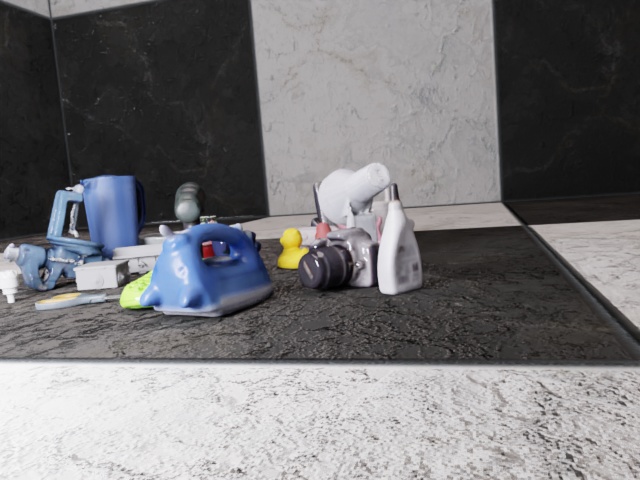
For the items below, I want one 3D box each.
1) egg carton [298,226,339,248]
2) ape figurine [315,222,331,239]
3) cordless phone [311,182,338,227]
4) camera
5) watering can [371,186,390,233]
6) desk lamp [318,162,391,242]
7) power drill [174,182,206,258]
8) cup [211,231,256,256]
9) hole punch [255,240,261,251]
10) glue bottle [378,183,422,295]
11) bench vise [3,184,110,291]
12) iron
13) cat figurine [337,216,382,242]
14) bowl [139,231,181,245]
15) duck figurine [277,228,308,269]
[{"bbox_3d":[-0.017,0.003,1.466,0.149,0.069,0.107,-1,7,29],"label":"egg carton"},{"bbox_3d":[0.012,0.005,1.314,0.078,0.092,0.076,-5,6,-3],"label":"ape figurine"},{"bbox_3d":[0.037,-0.077,1.634,0.093,0.185,0.148,0,7,37],"label":"cordless phone"},{"bbox_3d":[0.020,0.032,0.990,0.137,0.101,0.142,-9,8,-41],"label":"camera"},{"bbox_3d":[0.156,-0.088,1.606,0.100,0.194,0.173,-3,6,16],"label":"watering can"},{"bbox_3d":[0.090,-0.049,1.182,0.118,0.213,0.202,-8,7,-27],"label":"desk lamp"},{"bbox_3d":[-0.292,-0.030,1.314,0.076,0.208,0.229,-6,6,-10],"label":"power drill"},{"bbox_3d":[-0.175,0.034,1.159,0.091,0.095,0.118,-4,6,8],"label":"cup"},{"bbox_3d":[-0.195,0.012,1.405,0.101,0.091,0.108,-5,6,-7],"label":"hole punch"},{"bbox_3d":[0.124,-0.004,0.908,0.078,0.173,0.037,-9,8,-39],"label":"glue bottle"},{"bbox_3d":[-0.560,-0.007,1.236,0.121,0.220,0.208,-1,7,29],"label":"bench vise"},{"bbox_3d":[-0.158,0.035,0.898,0.118,0.141,0.259,-1,7,30],"label":"iron"},{"bbox_3d":[0.102,-0.032,1.477,0.127,0.118,0.067,-4,6,4],"label":"cat figurine"},{"bbox_3d":[-0.421,0.019,1.596,0.167,0.075,0.167,-4,6,1],"label":"bowl"},{"bbox_3d":[-0.057,0.017,1.276,0.078,0.086,0.104,-8,7,-33],"label":"duck figurine"}]
